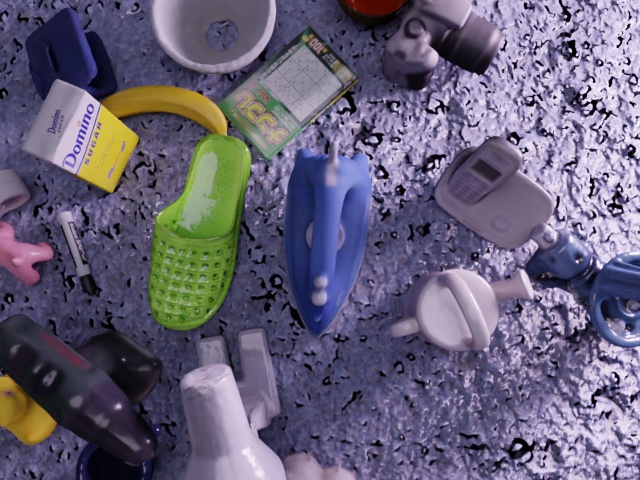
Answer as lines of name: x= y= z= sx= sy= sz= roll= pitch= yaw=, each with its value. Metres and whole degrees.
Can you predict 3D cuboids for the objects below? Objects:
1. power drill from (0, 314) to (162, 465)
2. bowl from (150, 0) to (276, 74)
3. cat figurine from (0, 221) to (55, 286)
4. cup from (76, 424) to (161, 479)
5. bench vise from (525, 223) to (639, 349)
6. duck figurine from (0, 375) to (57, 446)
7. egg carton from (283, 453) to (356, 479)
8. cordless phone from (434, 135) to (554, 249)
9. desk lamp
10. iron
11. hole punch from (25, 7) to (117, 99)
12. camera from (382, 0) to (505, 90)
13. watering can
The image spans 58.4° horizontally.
power drill: x=-0.266 y=0.168 z=0.684 sx=0.229 sy=0.208 sz=0.076 roll=32 pitch=86 yaw=3
bowl: x=-0.142 y=-0.300 z=0.794 sx=0.167 sy=0.074 sz=0.167 roll=0 pitch=85 yaw=0
cat figurine: x=-0.434 y=0.009 z=0.742 sx=0.128 sy=0.117 sz=0.067 roll=24 pitch=85 yaw=2
cup: x=-0.240 y=0.274 z=0.732 sx=0.091 sy=0.095 sz=0.118 roll=43 pitch=86 yaw=3
bench vise: x=0.351 y=0.060 z=0.693 sx=0.207 sy=0.219 sz=0.121 roll=20 pitch=85 yaw=2
duck figurine: x=-0.391 y=0.218 z=0.740 sx=0.077 sy=0.086 sz=0.104 roll=-23 pitch=85 yaw=-2
egg carton: x=-0.019 y=0.357 z=0.739 sx=0.107 sy=0.069 sz=0.150 roll=21 pitch=85 yaw=2
cordless phone: x=0.232 y=-0.062 z=0.720 sx=0.147 sy=0.185 sz=0.094 roll=32 pitch=86 yaw=3
desk lamp: x=-0.108 y=0.218 z=0.678 sx=0.118 sy=0.213 sz=0.203 roll=-12 pitch=85 yaw=-1
iron: x=0.007 y=0.003 z=0.734 sx=0.118 sy=0.141 sz=0.258 roll=5 pitch=85 yaw=0
hole punch: x=-0.346 y=-0.241 z=0.779 sx=0.101 sy=0.091 sz=0.109 roll=-22 pitch=85 yaw=-2
camera: x=0.174 y=-0.274 z=0.781 sx=0.137 sy=0.101 sz=0.143 roll=29 pitch=85 yaw=2
watering can: x=0.171 y=0.081 z=0.702 sx=0.173 sy=0.194 sz=0.101 roll=-42 pitch=86 yaw=-4
